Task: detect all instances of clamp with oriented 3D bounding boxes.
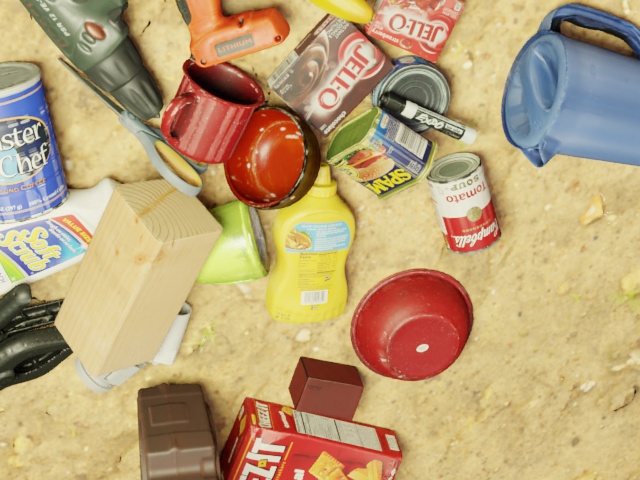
[{"bbox_3d":[-0.362,0.097,1.214,0.172,0.039,0.120,-25,156,19],"label":"clamp"},{"bbox_3d":[-0.371,0.154,1.234,0.209,0.036,0.165,-22,156,-16],"label":"clamp"}]

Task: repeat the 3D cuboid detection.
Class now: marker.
[{"bbox_3d":[0.119,-0.135,1.181,0.121,0.020,0.020,21,110,-20],"label":"marker"}]

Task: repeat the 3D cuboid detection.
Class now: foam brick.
[{"bbox_3d":[0.008,0.186,1.339,0.078,0.051,0.053,13,111,-18],"label":"foam brick"}]

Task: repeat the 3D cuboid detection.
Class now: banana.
[{"bbox_3d":[-0.022,-0.295,1.089,0.197,0.070,0.037,53,55,-22],"label":"banana"}]

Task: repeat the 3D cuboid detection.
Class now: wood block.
[{"bbox_3d":[-0.201,0.041,1.162,0.090,0.090,0.206,-12,142,-47],"label":"wood block"}]

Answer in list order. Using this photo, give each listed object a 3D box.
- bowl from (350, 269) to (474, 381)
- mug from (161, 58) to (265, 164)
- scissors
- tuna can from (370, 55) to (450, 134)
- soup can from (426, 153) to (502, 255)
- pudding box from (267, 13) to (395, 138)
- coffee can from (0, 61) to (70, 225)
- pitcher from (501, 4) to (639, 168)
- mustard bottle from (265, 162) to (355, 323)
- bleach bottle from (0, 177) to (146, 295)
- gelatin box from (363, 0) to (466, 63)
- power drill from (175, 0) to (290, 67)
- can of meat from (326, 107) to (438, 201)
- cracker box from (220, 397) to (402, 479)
[{"bbox_3d":[0.121,0.119,1.327,0.162,0.055,0.162,-4,117,-9],"label":"bowl"},{"bbox_3d":[-0.123,-0.132,1.122,0.093,0.117,0.082,40,121,18],"label":"mug"},{"bbox_3d":[-0.192,-0.128,1.154,0.202,0.096,0.016,48,115,4],"label":"scissors"},{"bbox_3d":[0.102,-0.161,1.197,0.086,0.034,0.086,-5,116,-10],"label":"tuna can"},{"bbox_3d":[0.168,-0.043,1.250,0.068,0.068,0.102,-21,117,-1],"label":"soup can"},{"bbox_3d":[0.011,-0.182,1.165,0.113,0.039,0.090,-45,116,11],"label":"pudding box"},{"bbox_3d":[-0.324,-0.101,1.101,0.102,0.103,0.140,-10,118,-7],"label":"coffee can"},{"bbox_3d":[0.339,-0.157,1.204,0.242,0.145,0.149,9,126,-20],"label":"pitcher"},{"bbox_3d":[-0.008,0.001,1.240,0.096,0.058,0.192,-2,117,-19],"label":"mustard bottle"},{"bbox_3d":[-0.305,-0.012,1.172,0.251,0.068,0.102,-23,119,-3],"label":"bleach bottle"},{"bbox_3d":[0.102,-0.243,1.159,0.089,0.030,0.073,20,110,-20],"label":"gelatin box"},{"bbox_3d":[-0.097,-0.279,1.066,0.185,0.057,0.187,-14,118,18],"label":"power drill"},{"bbox_3d":[0.066,-0.097,1.187,0.083,0.102,0.057,32,62,-21],"label":"can of meat"},{"bbox_3d":[-0.021,0.309,1.382,0.213,0.072,0.164,16,111,-18],"label":"cracker box"}]
